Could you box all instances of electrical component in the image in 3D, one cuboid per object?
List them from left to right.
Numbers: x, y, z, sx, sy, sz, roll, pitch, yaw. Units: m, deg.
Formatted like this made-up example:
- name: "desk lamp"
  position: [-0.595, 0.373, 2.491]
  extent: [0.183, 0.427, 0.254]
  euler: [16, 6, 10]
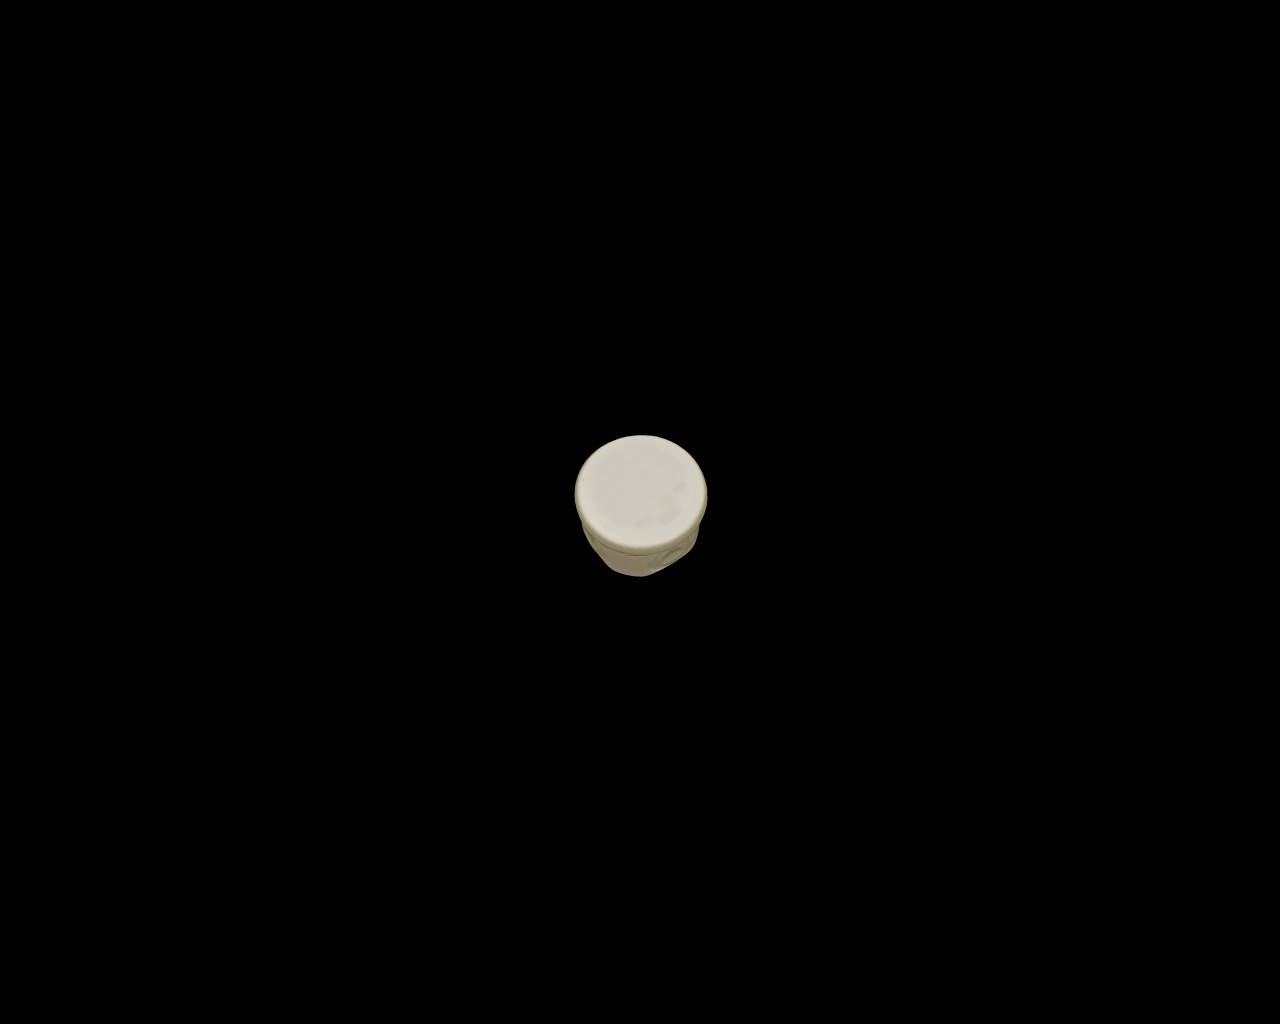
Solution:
- name: "electrical component"
  position: [0.001, -0.003, 0.650]
  extent: [0.080, 0.080, 0.051]
  euler: [0, -27, 0]
